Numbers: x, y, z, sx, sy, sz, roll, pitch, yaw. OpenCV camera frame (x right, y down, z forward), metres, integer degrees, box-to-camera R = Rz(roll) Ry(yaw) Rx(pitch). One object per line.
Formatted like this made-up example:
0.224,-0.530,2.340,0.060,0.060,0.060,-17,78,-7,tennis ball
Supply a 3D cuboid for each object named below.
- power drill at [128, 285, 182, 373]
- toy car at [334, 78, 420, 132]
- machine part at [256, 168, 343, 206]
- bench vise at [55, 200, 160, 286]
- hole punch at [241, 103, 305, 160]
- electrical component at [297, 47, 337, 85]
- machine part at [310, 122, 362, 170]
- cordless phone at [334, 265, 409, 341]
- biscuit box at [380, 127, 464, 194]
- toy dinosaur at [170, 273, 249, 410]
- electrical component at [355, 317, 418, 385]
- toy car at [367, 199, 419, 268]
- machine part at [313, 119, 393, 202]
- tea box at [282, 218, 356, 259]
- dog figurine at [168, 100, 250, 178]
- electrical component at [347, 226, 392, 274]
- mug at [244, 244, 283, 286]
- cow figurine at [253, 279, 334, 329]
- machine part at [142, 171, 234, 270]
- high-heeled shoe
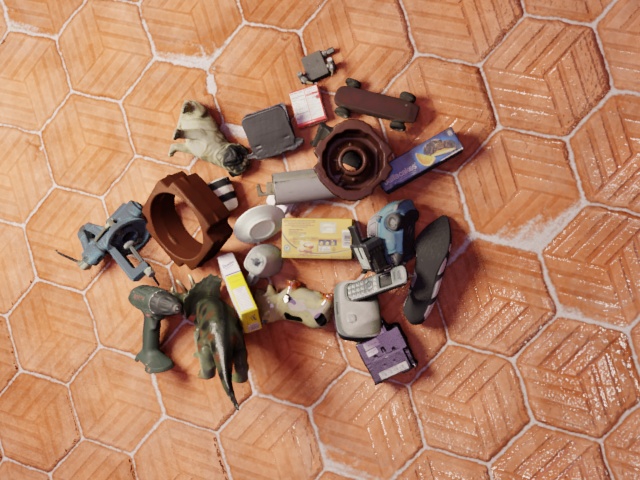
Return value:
-0.399,0.213,1.303,0.232,0.086,0.207,18,115,47,power drill
0.130,-0.312,1.250,0.202,0.053,0.089,17,84,14,toy car
-0.025,-0.127,1.250,0.243,0.079,0.079,-9,89,-5,machine part
-0.496,0.024,1.331,0.223,0.128,0.241,-42,65,-9,bench vise
-0.120,-0.263,1.290,0.142,0.092,0.115,-18,115,3,hole punch
-0.007,-0.409,1.277,0.102,0.045,0.078,-15,90,10,electrical component
0.047,-0.215,1.264,0.139,0.039,0.084,33,132,1,machine part
0.124,0.142,1.196,0.184,0.088,0.147,-26,48,28,cordless phone
0.224,-0.179,1.230,0.203,0.063,0.059,-30,84,10,biscuit box
-0.235,0.199,1.213,0.131,0.405,0.192,-14,111,-25,toy dinosaur
0.151,0.253,1.255,0.115,0.058,0.134,-25,86,8,electrical component
0.162,-0.017,1.234,0.103,0.109,0.161,11,110,34,toy car
0.072,-0.173,1.190,0.179,0.056,0.179,0,88,0,machine part
-0.003,-0.004,1.273,0.170,0.068,0.098,3,91,12,tea box
-0.257,-0.253,1.318,0.190,0.121,0.172,15,71,-16,dog figurine
0.104,0.017,1.203,0.048,0.075,0.119,-26,97,-26,electrical component
-0.147,0.059,1.282,0.081,0.107,0.109,37,95,9,mug
-0.067,0.160,1.284,0.195,0.085,0.127,17,88,9,cow figurine
-0.315,-0.047,1.280,0.201,0.087,0.201,50,132,5,machine part
0.258,0.075,1.240,0.086,0.145,0.249,18,66,32,high-heeled shoe
